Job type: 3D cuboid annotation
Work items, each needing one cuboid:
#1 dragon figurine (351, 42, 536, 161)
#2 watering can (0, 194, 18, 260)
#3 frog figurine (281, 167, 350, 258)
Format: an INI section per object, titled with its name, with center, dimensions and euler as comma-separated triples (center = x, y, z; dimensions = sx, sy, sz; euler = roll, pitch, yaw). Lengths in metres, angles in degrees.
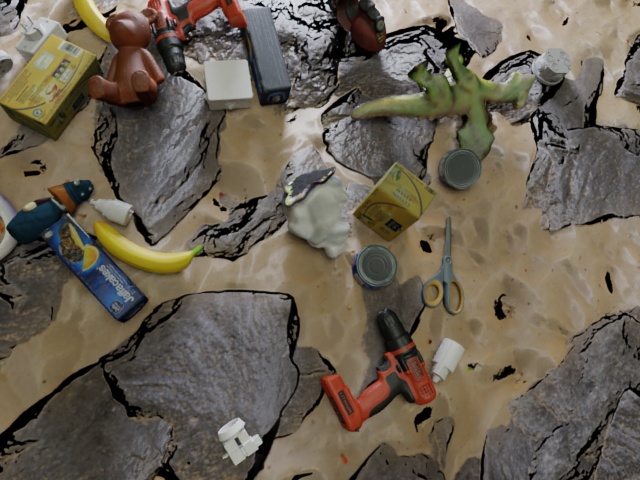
[dragon figurine]
center = 0.288, -0.274, 1.114
dimensions = 0.412, 0.121, 0.243
euler = -32, 90, -10
[watering can]
center = -0.674, -0.053, 0.822
dimensions = 0.348, 0.103, 0.227
euler = 3, 73, -30
[frog figurine]
center = 0.003, -0.050, 0.994
dimensions = 0.139, 0.123, 0.156
euler = -47, 123, -27
